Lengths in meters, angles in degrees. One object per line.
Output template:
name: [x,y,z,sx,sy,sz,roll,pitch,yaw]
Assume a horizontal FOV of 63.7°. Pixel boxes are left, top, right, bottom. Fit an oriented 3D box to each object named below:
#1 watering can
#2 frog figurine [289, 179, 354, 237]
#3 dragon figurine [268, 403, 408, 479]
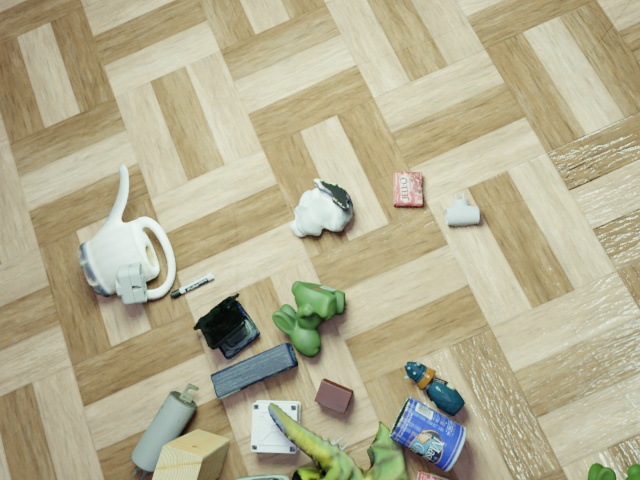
watering can: [-0.508,0.002,1.311,0.224,0.346,0.104,-23,5,-2]
frog figurine: [0.004,-0.066,1.309,0.138,0.156,0.125,37,30,5]
dragon figurine: [0.077,0.495,1.133,0.245,0.416,0.119,-18,-25,-35]
